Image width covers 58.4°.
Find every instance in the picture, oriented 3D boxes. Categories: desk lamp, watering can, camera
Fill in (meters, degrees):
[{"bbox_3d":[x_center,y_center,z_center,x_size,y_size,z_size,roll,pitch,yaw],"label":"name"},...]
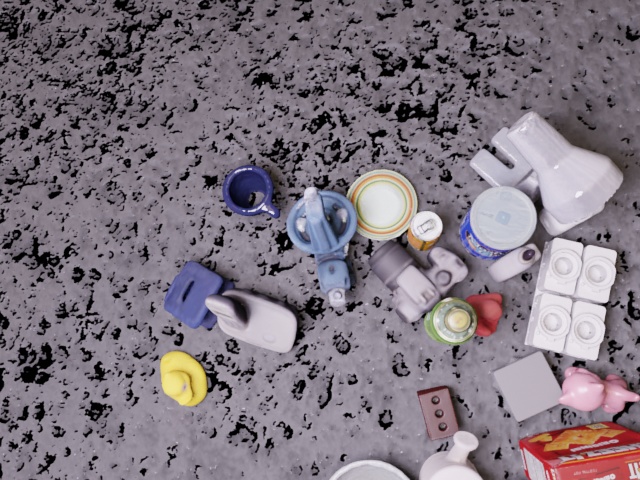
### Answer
[{"bbox_3d":[0.361,-0.117,0.937,0.203,0.213,0.118,44,88,11],"label":"desk lamp"},{"bbox_3d":[0.207,0.388,0.882,0.101,0.194,0.173,-11,80,4],"label":"watering can"},{"bbox_3d":[0.161,0.054,0.988,0.143,0.101,0.136,-43,79,-2],"label":"camera"}]

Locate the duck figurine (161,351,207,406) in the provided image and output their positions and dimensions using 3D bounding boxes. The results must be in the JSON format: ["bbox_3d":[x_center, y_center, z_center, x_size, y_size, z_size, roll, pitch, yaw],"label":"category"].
[{"bbox_3d":[-0.250,0.246,1.006,0.077,0.086,0.104,-33,79,0],"label":"duck figurine"}]

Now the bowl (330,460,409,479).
[{"bbox_3d":[0.084,0.443,0.946,0.167,0.075,0.167,-1,81,6],"label":"bowl"}]

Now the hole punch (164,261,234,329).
[{"bbox_3d":[-0.224,0.099,1.024,0.101,0.091,0.109,26,84,9],"label":"hole punch"}]

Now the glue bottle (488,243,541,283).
[{"bbox_3d":[0.326,0.033,0.937,0.078,0.173,0.037,-32,79,0],"label":"glue bottle"}]

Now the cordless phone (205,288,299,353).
[{"bbox_3d":[-0.114,0.132,0.960,0.147,0.185,0.094,15,83,8],"label":"cordless phone"}]

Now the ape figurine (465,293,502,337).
[{"bbox_3d":[0.282,0.121,0.969,0.076,0.092,0.078,41,87,11],"label":"ape figurine"}]

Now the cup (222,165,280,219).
[{"bbox_3d":[-0.111,-0.073,1.039,0.117,0.095,0.092,39,87,10],"label":"cup"}]

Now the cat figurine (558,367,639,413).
[{"bbox_3d":[0.443,0.244,0.920,0.127,0.118,0.067,7,82,7],"label":"cat figurine"}]

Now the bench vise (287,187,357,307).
[{"bbox_3d":[0.019,-0.002,0.950,0.121,0.220,0.207,-30,79,1],"label":"bench vise"}]
